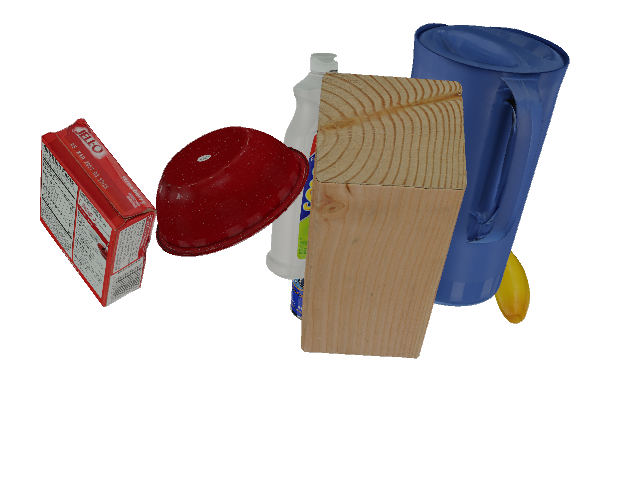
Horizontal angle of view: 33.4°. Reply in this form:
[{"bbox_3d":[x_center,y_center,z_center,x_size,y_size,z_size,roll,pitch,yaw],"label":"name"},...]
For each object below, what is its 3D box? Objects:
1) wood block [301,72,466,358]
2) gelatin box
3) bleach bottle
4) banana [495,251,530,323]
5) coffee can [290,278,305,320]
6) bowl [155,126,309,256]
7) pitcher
[{"bbox_3d":[0.037,-0.009,0.730,0.091,0.090,0.206,4,-35,-1],"label":"wood block"},{"bbox_3d":[-0.130,-0.015,0.615,0.030,0.073,0.089,-30,-20,-30],"label":"gelatin box"},{"bbox_3d":[-0.008,-0.086,1.216,0.102,0.251,0.068,-8,21,-26],"label":"bleach bottle"},{"bbox_3d":[0.165,0.023,1.104,0.069,0.037,0.198,-35,39,-13],"label":"banana"},{"bbox_3d":[0.012,0.033,1.476,0.103,0.140,0.103,3,24,-2],"label":"coffee can"},{"bbox_3d":[-0.094,-0.057,0.993,0.162,0.055,0.162,-21,32,14],"label":"bowl"},{"bbox_3d":[0.133,-0.061,0.952,0.145,0.243,0.149,21,31,24],"label":"pitcher"}]
